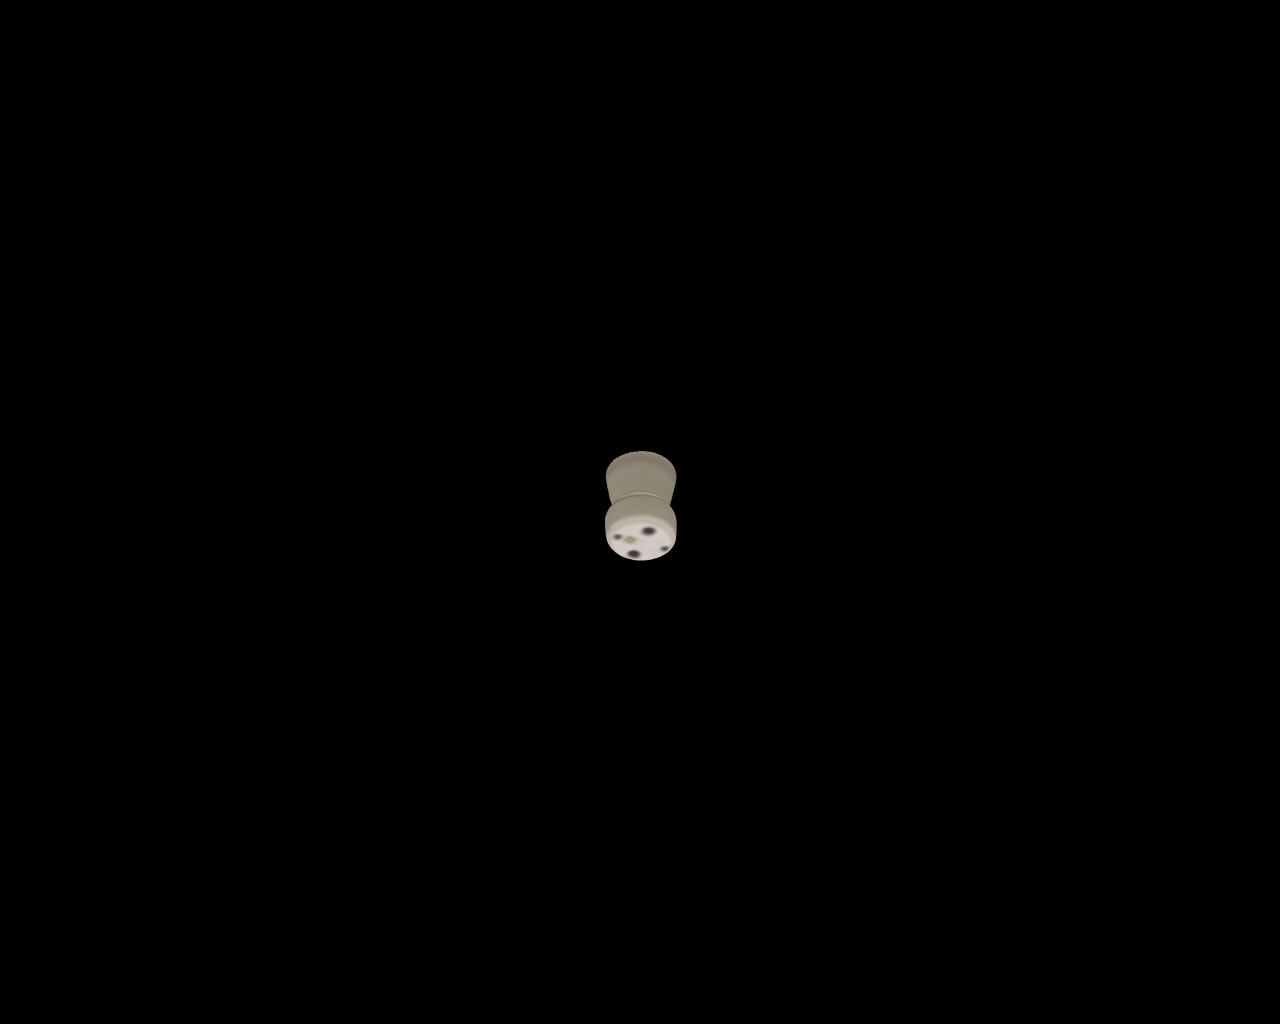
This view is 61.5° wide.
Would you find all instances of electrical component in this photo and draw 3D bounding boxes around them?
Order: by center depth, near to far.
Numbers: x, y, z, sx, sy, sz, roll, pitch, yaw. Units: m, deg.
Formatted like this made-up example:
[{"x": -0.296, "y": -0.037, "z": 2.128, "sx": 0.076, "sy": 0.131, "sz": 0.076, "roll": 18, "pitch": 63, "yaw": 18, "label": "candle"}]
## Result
[{"x": 0.001, "y": -0.003, "z": 0.650, "sx": 0.045, "sy": 0.055, "sz": 0.044, "roll": 0, "pitch": -40, "yaw": 0, "label": "electrical component"}]
